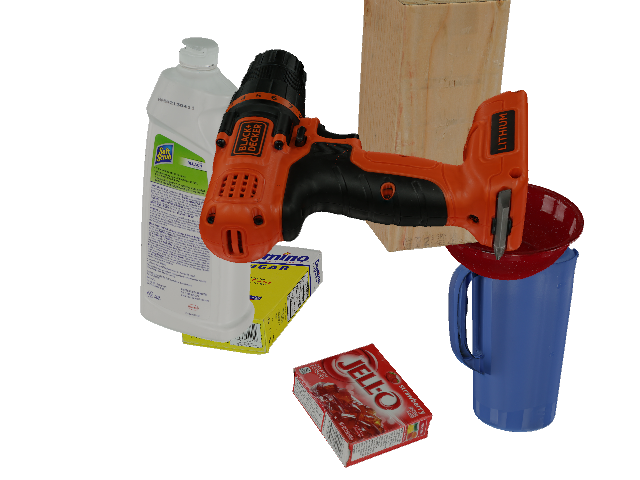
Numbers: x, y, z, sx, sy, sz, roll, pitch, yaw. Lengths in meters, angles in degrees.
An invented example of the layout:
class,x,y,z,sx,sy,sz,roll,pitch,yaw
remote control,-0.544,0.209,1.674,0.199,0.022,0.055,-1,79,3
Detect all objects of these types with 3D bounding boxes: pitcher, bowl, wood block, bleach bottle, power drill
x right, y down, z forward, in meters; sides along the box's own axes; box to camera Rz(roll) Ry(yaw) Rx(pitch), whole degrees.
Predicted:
class,x,y,z,sx,sy,sz,roll,pitch,yaw
pitcher,0.246,0.120,1.374,0.149,0.243,0.144,5,18,16
bowl,0.195,-0.005,1.135,0.162,0.055,0.162,-1,31,0
wood block,0.087,-0.105,0.871,0.090,0.206,0.091,-6,29,-15
bleach bottle,-0.100,-0.043,0.902,0.103,0.251,0.068,14,26,17
power drill,0.030,-0.055,0.645,0.188,0.057,0.184,1,44,8

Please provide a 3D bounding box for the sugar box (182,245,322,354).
class,x,y,z,sx,sy,sz,roll,pitch,yaw
sugar box,-0.068,0.056,1.122,0.093,0.048,0.176,6,27,17

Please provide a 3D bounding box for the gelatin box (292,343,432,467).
class,x,y,z,sx,sy,sz,roll,pitch,yaw
gelatin box,0.030,0.123,0.813,0.073,0.030,0.089,-14,41,-25
